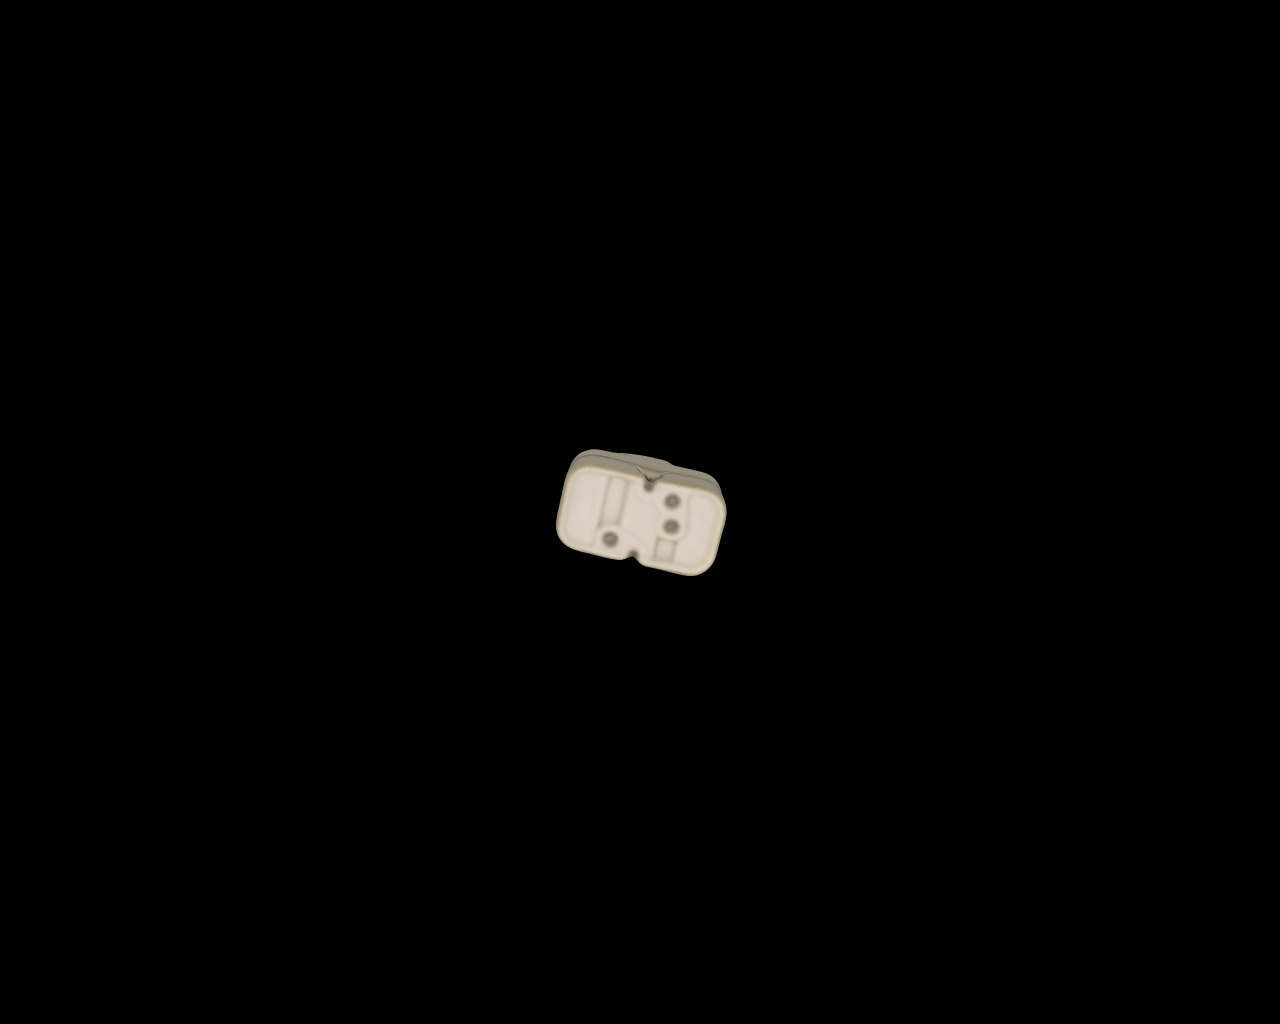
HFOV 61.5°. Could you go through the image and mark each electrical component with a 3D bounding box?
[{"bbox_3d":[0.001,-0.003,0.650,0.095,0.053,0.059,13,16,-4],"label":"electrical component"}]
